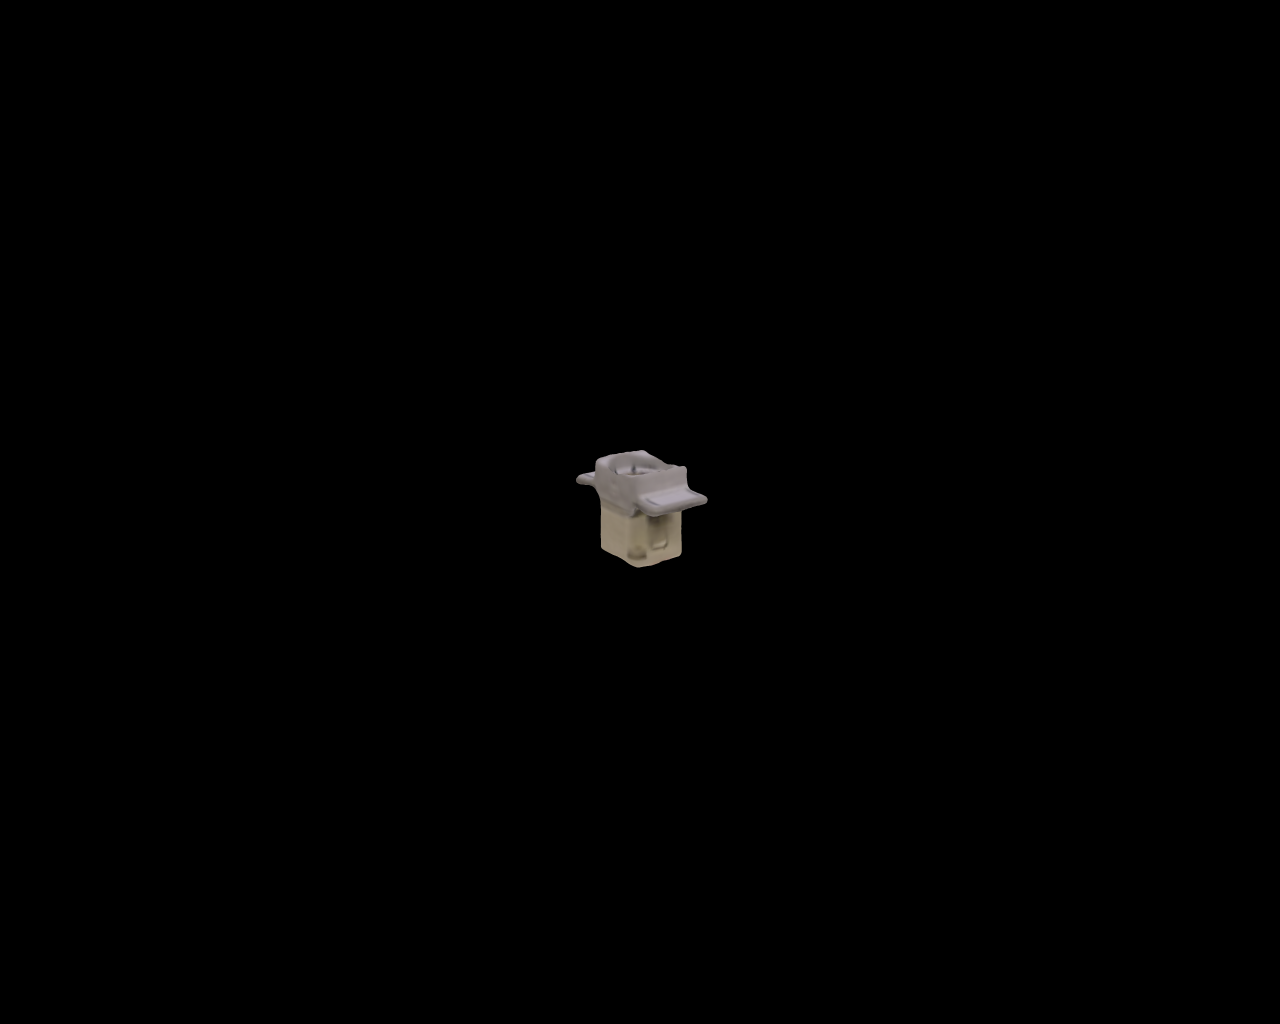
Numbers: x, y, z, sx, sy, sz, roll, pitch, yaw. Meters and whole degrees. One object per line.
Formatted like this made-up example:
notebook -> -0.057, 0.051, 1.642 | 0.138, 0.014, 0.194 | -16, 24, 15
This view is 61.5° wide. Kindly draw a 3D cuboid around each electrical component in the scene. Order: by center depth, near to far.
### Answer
electrical component -> 0.001, -0.003, 0.650 | 0.042, 0.063, 0.081 | -14, 24, -33
